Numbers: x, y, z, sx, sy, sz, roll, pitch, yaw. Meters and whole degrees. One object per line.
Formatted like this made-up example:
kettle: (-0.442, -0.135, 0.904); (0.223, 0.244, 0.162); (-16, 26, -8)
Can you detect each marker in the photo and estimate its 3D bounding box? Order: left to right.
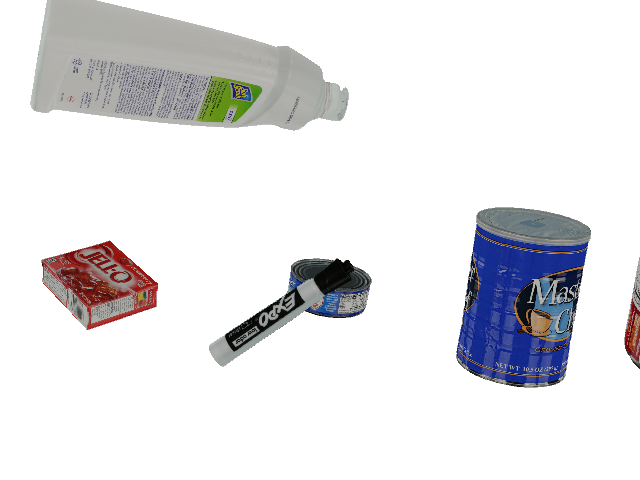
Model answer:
marker: (-0.027, 0.051, 0.774); (0.121, 0.020, 0.020); (-34, -5, 7)

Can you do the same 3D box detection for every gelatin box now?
gelatin box: (-0.204, 0.039, 0.982); (0.073, 0.030, 0.089); (-18, 39, -36)

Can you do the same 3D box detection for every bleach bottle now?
bleach bottle: (-0.102, -0.130, 0.872); (0.250, 0.068, 0.103); (10, -31, -16)

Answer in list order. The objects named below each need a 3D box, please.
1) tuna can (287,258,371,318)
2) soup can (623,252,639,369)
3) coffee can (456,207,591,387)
tuna can: (0.009, 0.050, 1.121); (0.086, 0.034, 0.086); (9, 19, -3)
soup can: (0.187, 0.014, 0.510); (0.068, 0.102, 0.068); (2, 28, -1)
coffee can: (0.185, 0.050, 0.980); (0.103, 0.140, 0.103); (6, 16, -2)
